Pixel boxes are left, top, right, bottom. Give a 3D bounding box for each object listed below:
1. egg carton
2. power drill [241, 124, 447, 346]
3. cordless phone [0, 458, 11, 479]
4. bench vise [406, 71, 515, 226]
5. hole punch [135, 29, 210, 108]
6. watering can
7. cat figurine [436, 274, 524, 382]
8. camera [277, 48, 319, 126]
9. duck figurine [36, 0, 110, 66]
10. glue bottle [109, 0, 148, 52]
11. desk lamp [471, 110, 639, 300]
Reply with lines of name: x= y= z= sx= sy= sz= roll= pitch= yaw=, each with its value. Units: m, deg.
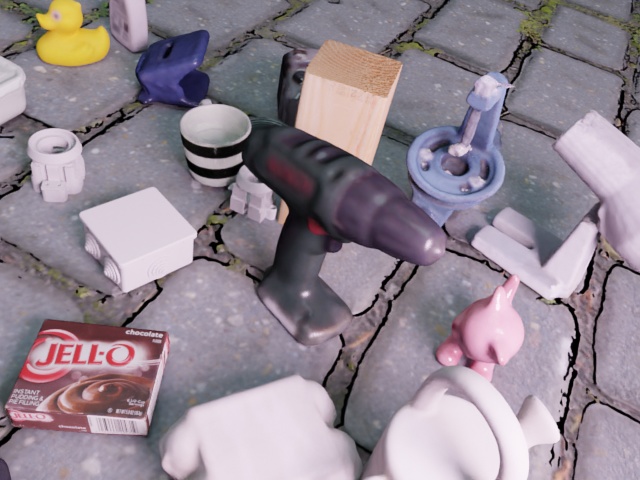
egg carton: x=-0.047 y=0.173 z=0.460 sx=0.151 sy=0.069 sz=0.107 roll=-13 pitch=50 yaw=-26
power drill: x=0.005 y=0.002 z=0.547 sx=0.076 sy=0.208 sz=0.229 roll=-26 pitch=57 yaw=-35
cordless phone: x=-0.244 y=0.154 z=0.340 sx=0.094 sy=0.185 sz=0.147 roll=-17 pitch=52 yaw=-29
bench vise: x=0.181 y=-0.130 z=0.721 sx=0.121 sy=0.220 sz=0.207 roll=20 pitch=44 yaw=5
hole punch: x=-0.212 y=-0.254 z=0.830 sx=0.101 sy=0.091 sz=0.108 roll=7 pitch=44 yaw=-8
watering can: x=0.096 y=0.161 z=0.422 sx=0.100 sy=0.194 sz=0.173 roll=39 pitch=49 yaw=23
cat figurine: x=0.173 y=0.084 z=0.576 sx=0.067 sy=0.118 sz=0.128 roll=30 pitch=46 yaw=15
camera: x=0.009 y=-0.220 z=0.850 sx=0.137 sy=0.101 sz=0.143 roll=3 pitch=45 yaw=-12
duck figurine: x=-0.369 y=-0.314 z=0.850 sx=0.105 sy=0.086 sz=0.077 roll=-14 pitch=51 yaw=-27
glue bottle: x=-0.295 y=-0.385 z=0.879 sx=0.037 sy=0.173 sz=0.078 roll=-27 pitch=57 yaw=-35
desk lamp: x=0.312 y=-0.028 z=0.660 sx=0.202 sy=0.213 sz=0.118 roll=37 pitch=48 yaw=21
